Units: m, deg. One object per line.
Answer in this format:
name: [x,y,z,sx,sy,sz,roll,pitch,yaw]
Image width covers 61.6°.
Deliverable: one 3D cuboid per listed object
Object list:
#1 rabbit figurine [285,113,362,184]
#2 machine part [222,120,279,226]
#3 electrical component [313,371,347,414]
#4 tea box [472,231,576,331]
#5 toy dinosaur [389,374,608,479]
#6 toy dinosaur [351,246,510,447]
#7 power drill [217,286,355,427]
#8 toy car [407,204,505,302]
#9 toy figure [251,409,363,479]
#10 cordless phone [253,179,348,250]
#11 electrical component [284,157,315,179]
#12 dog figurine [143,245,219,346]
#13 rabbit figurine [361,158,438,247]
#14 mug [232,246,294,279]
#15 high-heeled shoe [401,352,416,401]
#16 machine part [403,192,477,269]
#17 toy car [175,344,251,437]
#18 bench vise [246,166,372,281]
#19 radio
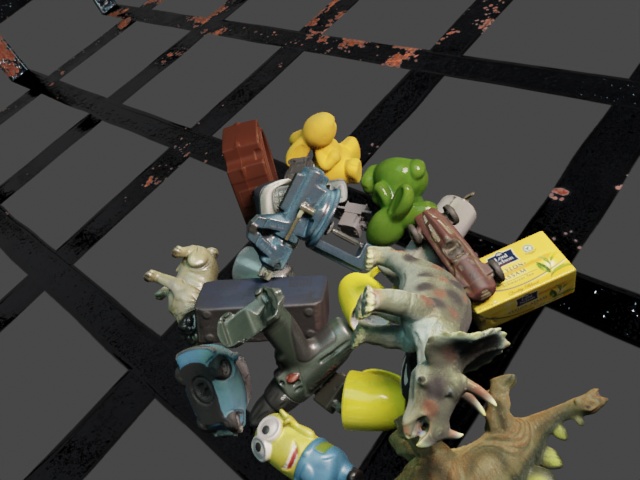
rabbit figurine: [0.006,-0.209,1.185,0.163,0.173,0.122,-2,55,17]
machine part: [-0.139,-0.140,1.152,0.087,0.200,0.202,-16,33,0]
electrical component: [0.022,0.243,0.867,0.063,0.021,0.094,-52,28,-12]
tea box: [0.315,0.068,0.882,0.170,0.068,0.098,-26,46,1]
toy dinosaur: [0.163,0.319,0.695,0.471,0.105,0.199,-27,54,3]
toy dinosaur: [0.148,0.095,0.760,0.192,0.131,0.405,14,25,3]
power drill: [-0.066,0.181,0.828,0.232,0.207,0.086,-38,30,2]
toy car: [0.217,0.016,0.879,0.089,0.053,0.202,-29,52,4]
toy figure: [-0.022,0.324,0.797,0.180,0.089,0.082,21,60,26]
cordless phone: [-0.035,-0.050,1.046,0.184,0.146,0.089,-8,17,-9]
electrical component: [-0.035,-0.093,1.140,0.058,0.114,0.134,-7,47,20]
dog figurine: [-0.232,0.111,1.074,0.191,0.121,0.172,39,76,27]
rabbit figurine: [0.150,-0.060,1.020,0.159,0.121,0.170,-11,55,59]
mug: [-0.102,0.058,1.071,0.107,0.080,0.109,18,50,22]
high-heeled shoe: [0.170,0.143,0.825,0.086,0.145,0.249,-1,53,21]
machine part: [0.212,0.001,0.979,0.079,0.079,0.243,21,62,36]
toy car: [-0.164,0.241,0.905,0.109,0.161,0.103,-20,3,33]
bench vise: [-0.005,-0.003,0.965,0.223,0.240,0.129,-65,12,-10]
radio: [-0.099,0.120,0.942,0.230,0.073,0.131,-4,18,2]
